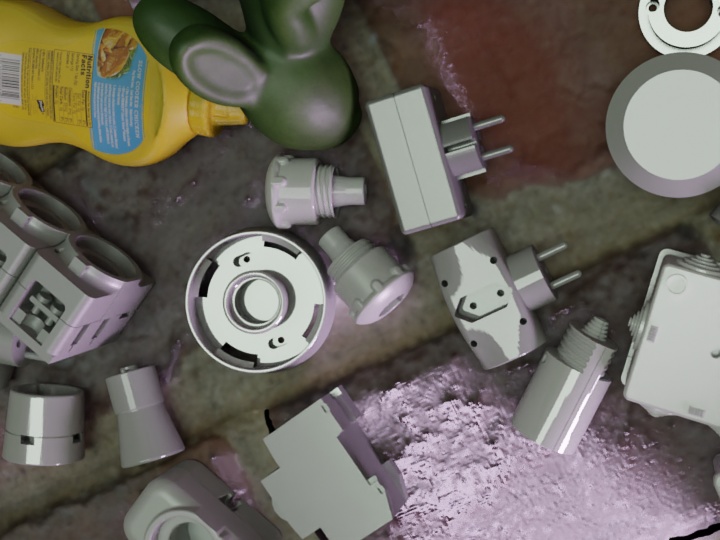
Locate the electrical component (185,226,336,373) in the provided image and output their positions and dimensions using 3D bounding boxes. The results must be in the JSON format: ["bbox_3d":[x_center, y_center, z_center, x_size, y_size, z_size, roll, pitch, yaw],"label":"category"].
[{"bbox_3d":[-0.066,0.020,0.701,0.099,0.064,0.099,0,91,3],"label":"electrical component"}]

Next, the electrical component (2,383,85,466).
[{"bbox_3d":[-0.218,0.106,0.746,0.055,0.055,0.047,5,93,15],"label":"electrical component"}]

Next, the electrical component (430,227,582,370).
[{"bbox_3d":[0.094,0.010,0.654,0.079,0.043,0.077,-26,89,16],"label":"electrical component"}]

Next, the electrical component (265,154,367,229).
[{"bbox_3d":[-0.027,-0.050,0.682,0.062,0.048,0.048,0,96,9],"label":"electrical component"}]

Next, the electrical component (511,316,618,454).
[{"bbox_3d":[0.128,0.065,0.650,0.043,0.043,0.081,27,102,11],"label":"electrical component"}]

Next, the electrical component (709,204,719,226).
[{"bbox_3d":[0.235,-0.032,0.605,0.055,0.055,0.047,40,101,8],"label":"electrical component"}]

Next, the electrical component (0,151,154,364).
[{"bbox_3d":[-0.222,-0.016,0.715,0.150,0.089,0.061,39,104,9],"label":"electrical component"}]

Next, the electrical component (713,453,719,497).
[{"bbox_3d":[0.273,0.143,0.612,0.109,0.056,0.108,-24,89,17],"label":"electrical component"}]

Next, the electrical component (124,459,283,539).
[{"bbox_3d":[-0.106,0.179,0.719,0.095,0.059,0.053,39,104,9],"label":"electrical component"}]

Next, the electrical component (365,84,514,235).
[{"bbox_3d":[0.055,-0.072,0.654,0.076,0.047,0.083,-16,91,17],"label":"electrical component"}]

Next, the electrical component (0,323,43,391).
[{"bbox_3d":[-0.251,0.047,0.753,0.079,0.044,0.077,8,98,15],"label":"electrical component"}]

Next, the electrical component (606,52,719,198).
[{"bbox_3d":[0.183,-0.082,0.615,0.080,0.051,0.080,2,96,15],"label":"electrical component"}]

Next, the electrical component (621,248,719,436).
[{"bbox_3d":[0.205,0.043,0.622,0.100,0.048,0.099,17,103,13],"label":"electrical component"}]

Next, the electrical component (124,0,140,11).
[{"bbox_3d":[-0.124,-0.201,0.674,0.080,0.080,0.051,-26,94,17],"label":"electrical component"}]

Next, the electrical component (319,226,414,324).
[{"bbox_3d":[0.000,0.000,0.679,0.048,0.048,0.062,-46,76,15],"label":"electrical component"}]

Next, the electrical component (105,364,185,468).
[{"bbox_3d":[-0.149,0.097,0.733,0.044,0.044,0.065,-17,86,17],"label":"electrical component"}]
